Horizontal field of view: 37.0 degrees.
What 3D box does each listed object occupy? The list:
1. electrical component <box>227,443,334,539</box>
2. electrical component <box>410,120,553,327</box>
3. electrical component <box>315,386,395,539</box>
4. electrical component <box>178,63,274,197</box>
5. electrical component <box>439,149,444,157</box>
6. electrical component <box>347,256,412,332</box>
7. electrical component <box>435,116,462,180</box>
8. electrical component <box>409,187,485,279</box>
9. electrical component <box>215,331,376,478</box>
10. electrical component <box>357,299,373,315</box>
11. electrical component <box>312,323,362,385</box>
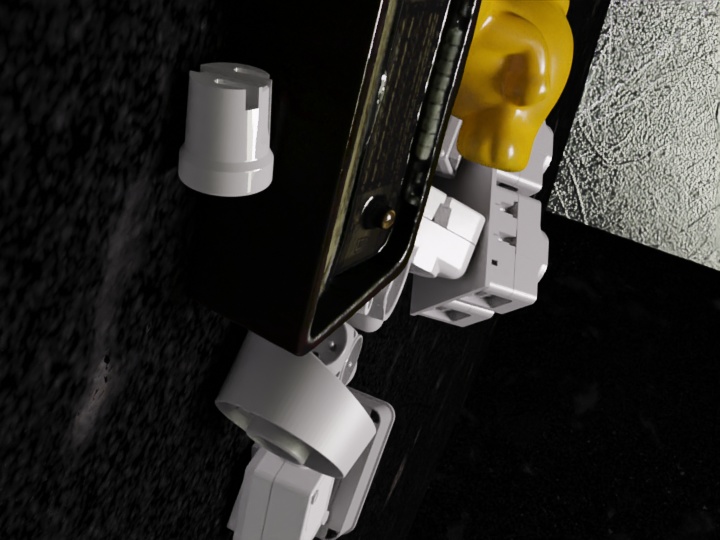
[{"bbox_3d":[-0.057,0.168,0.789,0.061,0.061,0.096,-54,161,-54],"label":"electrical component"},{"bbox_3d":[0.104,-0.054,0.911,0.105,0.060,0.186,-25,-126,56],"label":"electrical component"},{"bbox_3d":[-0.027,0.149,0.859,0.057,0.078,0.113,14,97,-76],"label":"electrical component"},{"bbox_3d":[-0.056,-0.060,0.452,0.040,0.040,0.046,-52,153,-58],"label":"electrical component"},{"bbox_3d":[0.012,-0.077,0.643,0.065,0.077,0.047,-57,163,-49],"label":"electrical component"},{"bbox_3d":[0.000,0.000,0.770,0.095,0.059,0.053,91,22,-59],"label":"electrical component"},{"bbox_3d":[0.062,-0.113,0.862,0.096,0.061,0.061,35,76,-79],"label":"electrical component"},{"bbox_3d":[0.042,-0.032,0.829,0.054,0.095,0.059,11,-102,56],"label":"electrical component"},{"bbox_3d":[-0.037,0.079,0.648,0.064,0.099,0.099,-59,166,-18],"label":"electrical component"},{"bbox_3d":[-0.023,0.011,0.668,0.048,0.062,0.048,16,90,-80],"label":"electrical component"},{"bbox_3d":[-0.033,0.076,0.783,0.077,0.044,0.079,77,35,-71],"label":"electrical component"}]
